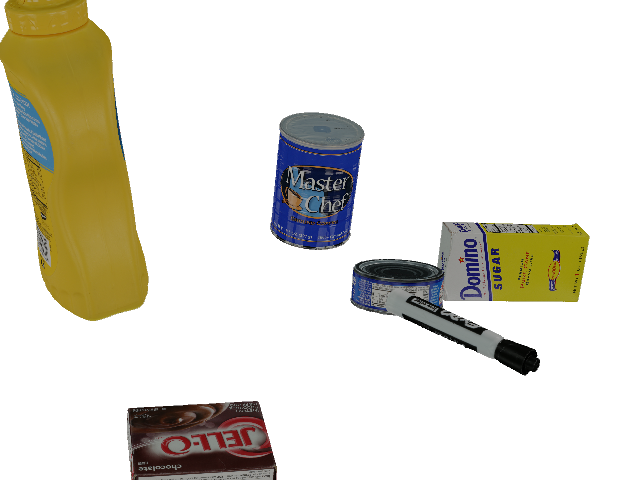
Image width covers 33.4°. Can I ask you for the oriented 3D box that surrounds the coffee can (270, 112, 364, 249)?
[{"bbox_3d":[-0.005,-0.074,1.313,0.102,0.140,0.103,5,28,-3],"label":"coffee can"}]

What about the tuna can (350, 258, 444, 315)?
[{"bbox_3d":[0.071,0.042,0.984,0.086,0.034,0.086,3,12,-1],"label":"tuna can"}]

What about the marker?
[{"bbox_3d":[0.097,0.062,0.732,0.121,0.020,0.020,24,15,37],"label":"marker"}]

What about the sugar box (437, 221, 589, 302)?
[{"bbox_3d":[0.234,0.027,1.311,0.176,0.093,0.048,-1,22,-11],"label":"sugar box"}]

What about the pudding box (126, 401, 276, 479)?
[{"bbox_3d":[-0.097,0.171,0.857,0.113,0.039,0.090,-3,25,-12],"label":"pudding box"}]

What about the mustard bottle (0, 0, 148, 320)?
[{"bbox_3d":[-0.137,-0.058,0.581,0.058,0.192,0.096,-16,33,-20],"label":"mustard bottle"}]
